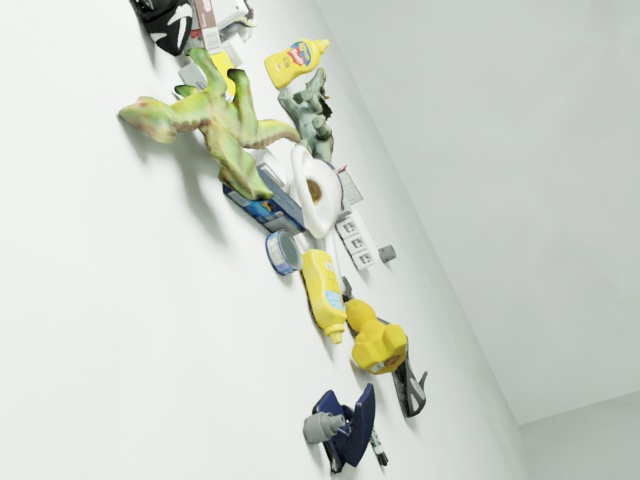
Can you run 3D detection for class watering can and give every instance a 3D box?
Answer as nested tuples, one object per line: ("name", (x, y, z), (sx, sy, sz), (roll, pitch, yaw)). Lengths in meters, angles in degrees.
("watering can", (0.004, -0.061, 1.210), (0.228, 0.103, 0.344), (-63, 136, -68))

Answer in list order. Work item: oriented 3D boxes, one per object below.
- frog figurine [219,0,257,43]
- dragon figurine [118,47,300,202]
("frog figurine", (-0.218, -0.536, 1.241), (0.136, 0.124, 0.159), (53, -16, -12))
("dragon figurine", (-0.139, -0.163, 0.860), (0.407, 0.120, 0.247), (18, 49, -47))
